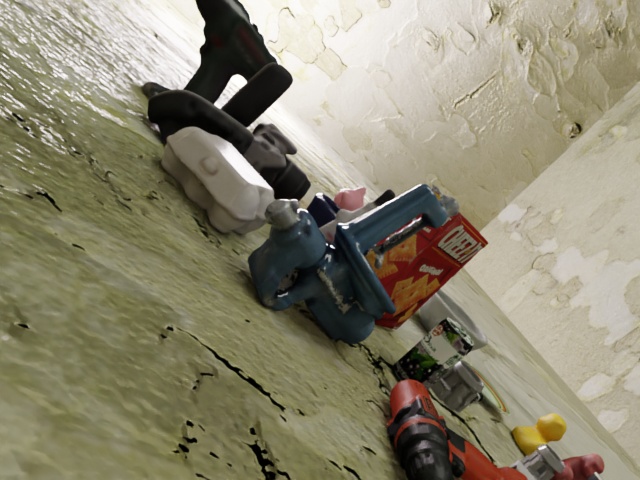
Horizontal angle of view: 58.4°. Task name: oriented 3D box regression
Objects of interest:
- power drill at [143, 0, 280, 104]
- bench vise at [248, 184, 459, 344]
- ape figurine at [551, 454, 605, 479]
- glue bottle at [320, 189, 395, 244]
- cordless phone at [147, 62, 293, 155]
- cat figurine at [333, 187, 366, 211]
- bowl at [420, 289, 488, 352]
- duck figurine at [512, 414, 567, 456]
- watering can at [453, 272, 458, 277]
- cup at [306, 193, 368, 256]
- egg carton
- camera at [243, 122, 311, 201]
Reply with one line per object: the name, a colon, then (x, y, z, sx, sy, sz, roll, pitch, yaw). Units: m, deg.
power drill: (-0.182, -0.291, 0.919, 0.230, 0.208, 0.075, 39, 13, -28)
bench vise: (0.045, 0.010, 0.628, 0.208, 0.219, 0.121, 30, 19, -52)
ape figurine: (0.435, 0.394, 0.962, 0.078, 0.092, 0.076, 44, 11, -4)
glue bottle: (0.033, -0.003, 0.746, 0.078, 0.173, 0.037, 47, 12, 14)
cordless phone: (-0.136, -0.198, 0.812, 0.094, 0.185, 0.148, 52, 13, 32)
cat figurine: (0.062, -0.051, 1.155, 0.128, 0.117, 0.067, 37, 14, -35)
bowl: (0.257, 0.171, 1.165, 0.168, 0.074, 0.167, 43, 12, -11)
duck figurine: (0.394, 0.344, 1.008, 0.077, 0.086, 0.105, 46, 12, 8)
watering can: (0.248, 0.039, 1.296, 0.100, 0.194, 0.173, 51, 13, 28)
cup: (0.008, 0.003, 0.835, 0.117, 0.095, 0.092, 49, 12, 22)
egg carton: (-0.124, -0.074, 0.710, 0.150, 0.069, 0.107, 47, 12, 13)
camera: (-0.075, -0.122, 0.970, 0.137, 0.100, 0.143, 41, 12, -16)
